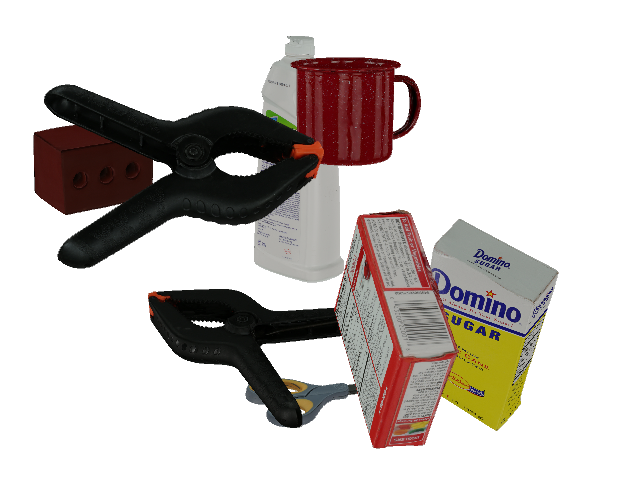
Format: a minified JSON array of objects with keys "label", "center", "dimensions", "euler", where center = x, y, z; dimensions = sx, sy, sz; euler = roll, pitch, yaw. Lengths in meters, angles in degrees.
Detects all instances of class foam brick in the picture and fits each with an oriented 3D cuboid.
[{"label":"foam brick","center":[-0.177,-0.059,0.829],"dimensions":[0.078,0.053,0.051],"euler":[-15,32,-34]}]

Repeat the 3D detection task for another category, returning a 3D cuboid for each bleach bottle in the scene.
[{"label":"bleach bottle","center":[-0.020,-0.088,1.135],"dimensions":[0.103,0.251,0.067],"euler":[16,22,37]}]

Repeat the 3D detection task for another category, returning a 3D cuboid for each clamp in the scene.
[{"label":"clamp","center":[-0.087,-0.053,0.652],"dimensions":[0.171,0.120,0.039],"euler":[-12,-17,-20]},{"label":"clamp","center":[-0.059,0.081,0.954],"dimensions":[0.210,0.036,0.164],"euler":[20,36,29]}]

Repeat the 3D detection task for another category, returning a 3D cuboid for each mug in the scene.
[{"label":"mug","center":[0.032,-0.111,0.910],"dimensions":[0.117,0.081,0.093],"euler":[-7,17,-24]}]

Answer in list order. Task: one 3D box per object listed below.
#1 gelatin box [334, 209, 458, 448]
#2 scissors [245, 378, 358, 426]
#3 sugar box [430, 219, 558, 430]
[{"label":"gelatin box","center":[0.034,0.042,0.508],"dimensions":[0.030,0.089,0.073],"euler":[-3,-43,-13]},{"label":"scissors","center":[0.017,0.180,1.203],"dimensions":[0.201,0.016,0.096],"euler":[2,23,-9]},{"label":"sugar box","center":[0.130,0.073,0.877],"dimensions":[0.093,0.176,0.048],"euler":[30,55,24]}]
